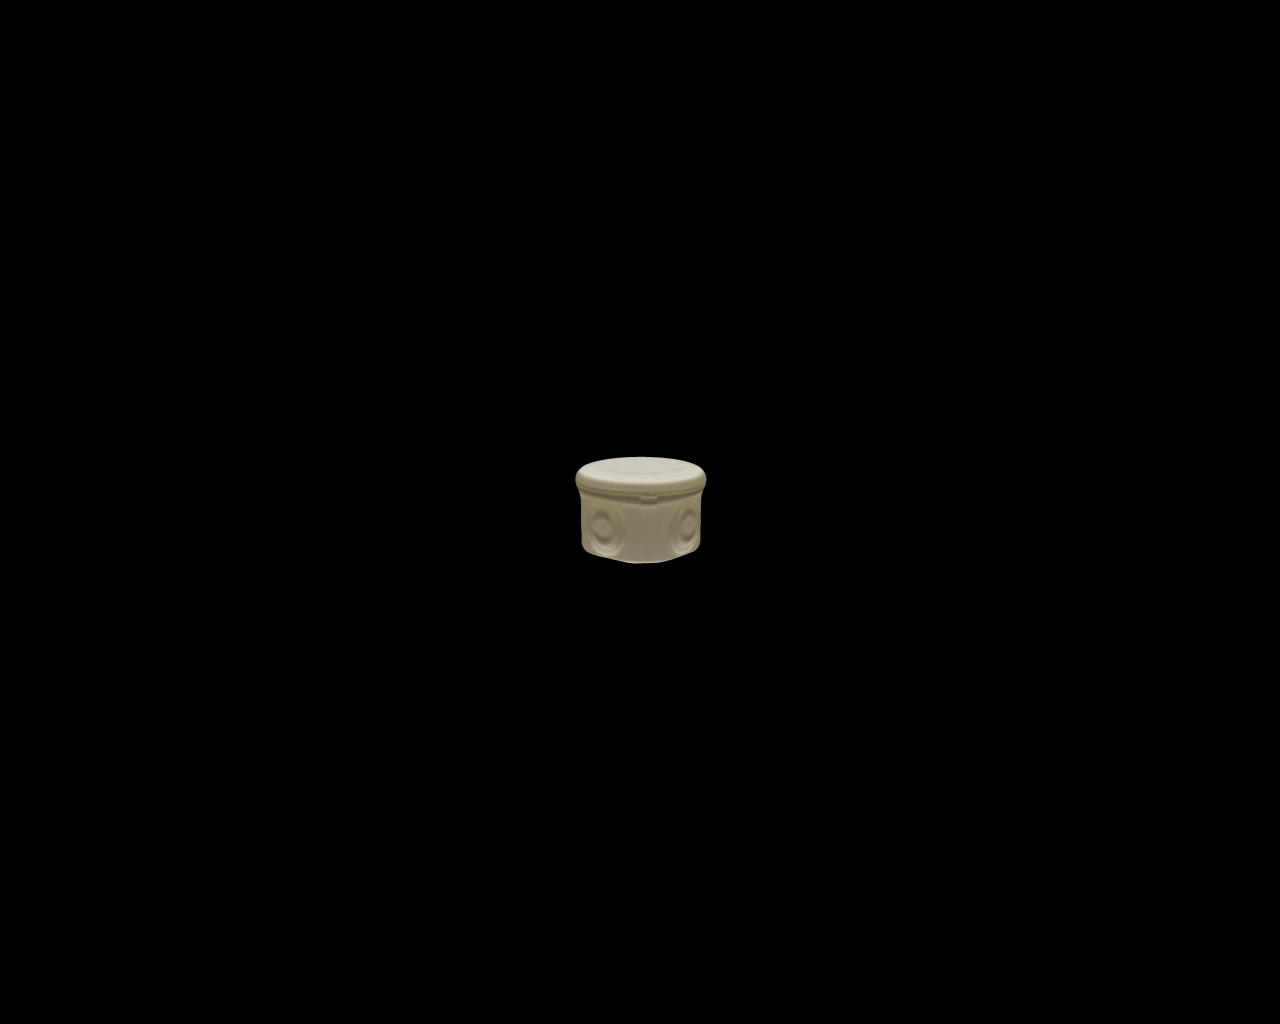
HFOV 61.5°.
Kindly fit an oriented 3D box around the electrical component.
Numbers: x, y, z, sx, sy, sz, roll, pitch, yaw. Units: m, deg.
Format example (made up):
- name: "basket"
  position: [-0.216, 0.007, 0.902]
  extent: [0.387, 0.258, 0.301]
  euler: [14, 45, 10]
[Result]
- name: "electrical component"
  position: [0.001, -0.003, 0.650]
  extent: [0.080, 0.051, 0.080]
  euler: [0, 14, 0]
